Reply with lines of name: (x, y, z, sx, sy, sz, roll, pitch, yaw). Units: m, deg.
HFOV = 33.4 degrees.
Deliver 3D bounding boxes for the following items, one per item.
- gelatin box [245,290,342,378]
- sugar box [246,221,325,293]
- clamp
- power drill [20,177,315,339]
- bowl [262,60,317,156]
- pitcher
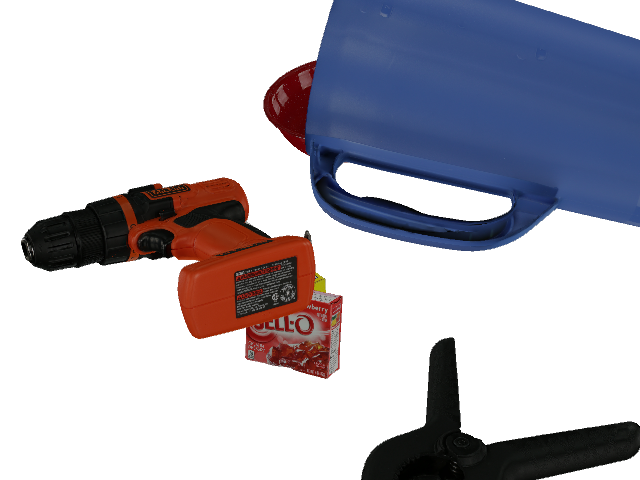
gelatin box: (-0.026, 0.080, 0.977, 0.089, 0.073, 0.030, 11, 19, 25)
sugar box: (-0.061, 0.045, 1.175, 0.048, 0.093, 0.176, -22, 40, -28)
clamp: (0.087, 0.139, 0.704, 0.209, 0.036, 0.165, -26, 39, -34)
power drill: (-0.106, 0.007, 0.782, 0.184, 0.057, 0.188, -16, 28, -29)
bowl: (0.023, -0.130, 1.121, 0.162, 0.055, 0.162, -4, 40, 3)
pitcher: (0.115, -0.078, 0.669, 0.243, 0.149, 0.145, 16, 29, 7)
